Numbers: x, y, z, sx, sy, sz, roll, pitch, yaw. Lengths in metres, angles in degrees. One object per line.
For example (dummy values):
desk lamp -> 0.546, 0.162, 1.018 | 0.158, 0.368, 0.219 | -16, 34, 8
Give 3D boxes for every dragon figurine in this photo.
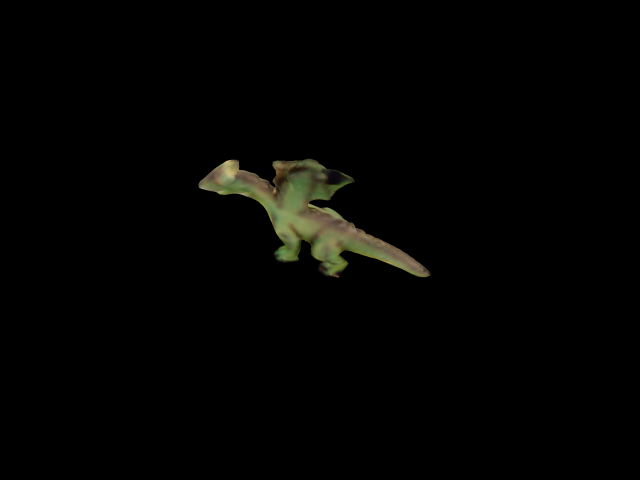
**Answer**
dragon figurine -> 0.003, -0.043, 0.850 | 0.411, 0.124, 0.238 | 14, -24, 7
